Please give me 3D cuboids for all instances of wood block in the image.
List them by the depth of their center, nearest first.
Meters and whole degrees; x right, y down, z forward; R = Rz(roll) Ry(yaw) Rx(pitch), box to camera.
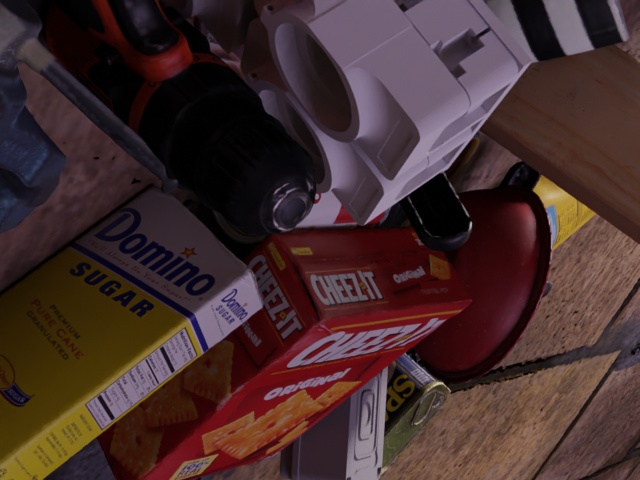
[{"bbox_3d":[0.188,-0.078,0.729,0.090,0.206,0.090,-52,150,5],"label":"wood block"}]

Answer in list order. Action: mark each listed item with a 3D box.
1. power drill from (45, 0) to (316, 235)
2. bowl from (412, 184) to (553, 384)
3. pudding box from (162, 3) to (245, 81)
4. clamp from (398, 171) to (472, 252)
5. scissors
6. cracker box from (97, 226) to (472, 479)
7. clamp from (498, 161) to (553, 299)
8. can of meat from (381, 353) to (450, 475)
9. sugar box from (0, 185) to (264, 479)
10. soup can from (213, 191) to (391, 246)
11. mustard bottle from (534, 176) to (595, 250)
[{"bbox_3d":[-0.076,-0.103,0.399,0.057,0.185,0.187,-34,138,-18],"label":"power drill"},{"bbox_3d":[0.100,0.024,0.804,0.055,0.162,0.162,22,110,-24],"label":"bowl"},{"bbox_3d":[-0.039,-0.102,0.573,0.089,0.039,0.113,-29,145,-32],"label":"pudding box"},{"bbox_3d":[0.031,-0.072,0.573,0.036,0.164,0.210,-10,179,-10],"label":"clamp"},{"bbox_3d":[0.048,-0.018,0.806,0.201,0.016,0.096,-46,153,-5],"label":"scissors"},{"bbox_3d":[-0.027,0.080,0.708,0.163,0.072,0.214,-4,148,-51],"label":"cracker box"},{"bbox_3d":[0.127,0.027,0.862,0.039,0.120,0.172,22,135,-20],"label":"clamp"},{"bbox_3d":[0.046,0.138,0.918,0.102,0.084,0.057,-48,150,-1],"label":"can of meat"},{"bbox_3d":[-0.128,0.052,0.583,0.176,0.093,0.048,-40,148,-16],"label":"sugar box"},{"bbox_3d":[-0.011,-0.032,0.663,0.102,0.069,0.069,-5,129,-50],"label":"soup can"},{"bbox_3d":[0.191,-0.019,0.952,0.191,0.058,0.096,-39,151,-17],"label":"mustard bottle"}]
